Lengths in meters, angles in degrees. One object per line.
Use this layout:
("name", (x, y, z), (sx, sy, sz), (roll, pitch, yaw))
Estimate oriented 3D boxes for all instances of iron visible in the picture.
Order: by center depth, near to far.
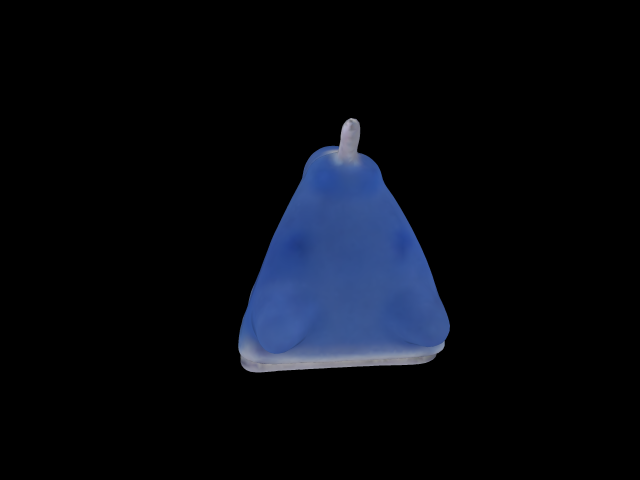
("iron", (0.004, 0.001, 0.400), (0.119, 0.141, 0.258), (-1, 4, -7))
